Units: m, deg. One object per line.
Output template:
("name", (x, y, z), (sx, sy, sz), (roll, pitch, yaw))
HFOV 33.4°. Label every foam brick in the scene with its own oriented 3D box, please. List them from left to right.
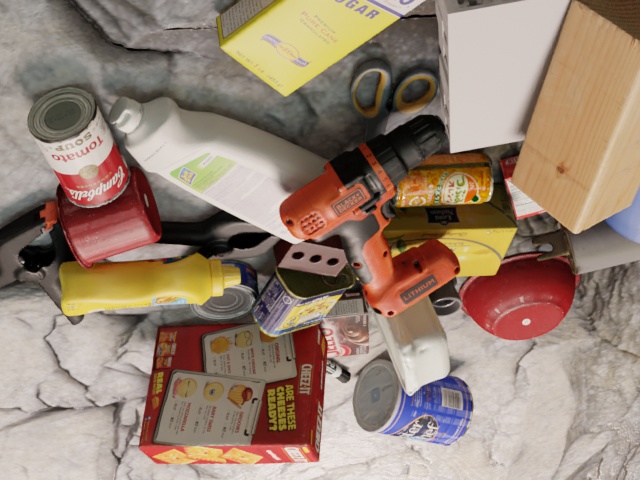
("foam brick", (-0.008, 0.001, 1.201), (0.078, 0.051, 0.053), (10, 140, -25))

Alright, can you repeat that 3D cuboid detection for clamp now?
("clamp", (-0.314, 0.032, 1.189), (0.164, 0.036, 0.210), (13, 139, -30))
("clamp", (-0.121, -0.004, 1.181), (0.172, 0.039, 0.120), (-23, 147, 21))

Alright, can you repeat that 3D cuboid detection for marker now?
("marker", (0.006, 0.172, 1.474), (0.020, 0.020, 0.121), (-27, 141, 24))

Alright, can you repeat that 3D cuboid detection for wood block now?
("wood block", (0.256, -0.120, 0.963), (0.090, 0.091, 0.206), (-25, 144, -32))

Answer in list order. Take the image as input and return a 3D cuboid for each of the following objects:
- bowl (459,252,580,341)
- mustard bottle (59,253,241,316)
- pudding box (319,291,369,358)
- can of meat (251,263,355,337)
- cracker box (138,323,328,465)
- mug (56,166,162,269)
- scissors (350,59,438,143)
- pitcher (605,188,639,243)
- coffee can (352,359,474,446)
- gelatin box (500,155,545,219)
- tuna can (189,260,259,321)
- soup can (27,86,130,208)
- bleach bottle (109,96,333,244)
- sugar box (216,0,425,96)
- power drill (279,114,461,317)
("bowl", (0.262, 0.084, 1.376), (0.162, 0.055, 0.162), (-6, 145, -4))
("mustard bottle", (-0.181, 0.046, 1.152), (0.191, 0.058, 0.096), (-4, 175, -10))
("pudding box", (0.017, 0.112, 1.374), (0.090, 0.039, 0.113), (-7, 144, -1))
("can of meat", (-0.022, 0.064, 1.255), (0.101, 0.057, 0.084), (-12, 149, -41))
("cracker box", (-0.103, 0.189, 1.313), (0.214, 0.164, 0.072), (-3, 149, 14))
("mug", (-0.211, -0.025, 1.098), (0.081, 0.093, 0.117), (-17, 175, 3))
("scissors", (0.073, -0.112, 1.090), (0.096, 0.016, 0.202), (-9, 145, 0))
("pitcher", (0.344, -0.113, 1.060), (0.149, 0.145, 0.243), (-36, 147, -21))
("coffee can", (0.132, 0.232, 1.515), (0.140, 0.103, 0.103), (16, 138, -32))
("gelatin box", (0.244, -0.066, 1.183), (0.073, 0.030, 0.089), (-16, 145, 11))
("tuna can", (-0.116, 0.061, 1.277), (0.086, 0.034, 0.086), (-6, 145, -4))
("soup can", (-0.228, -0.088, 1.013), (0.068, 0.068, 0.102), (-11, 144, 3))
("bleach bottle", (-0.092, -0.081, 1.059), (0.250, 0.068, 0.103), (26, 127, -36))
("sugar box", (0.006, -0.203, 0.920), (0.176, 0.048, 0.093), (-29, 140, 28))
("power drill", (0.073, -0.021, 1.084), (0.184, 0.057, 0.187), (-32, 127, 5))
